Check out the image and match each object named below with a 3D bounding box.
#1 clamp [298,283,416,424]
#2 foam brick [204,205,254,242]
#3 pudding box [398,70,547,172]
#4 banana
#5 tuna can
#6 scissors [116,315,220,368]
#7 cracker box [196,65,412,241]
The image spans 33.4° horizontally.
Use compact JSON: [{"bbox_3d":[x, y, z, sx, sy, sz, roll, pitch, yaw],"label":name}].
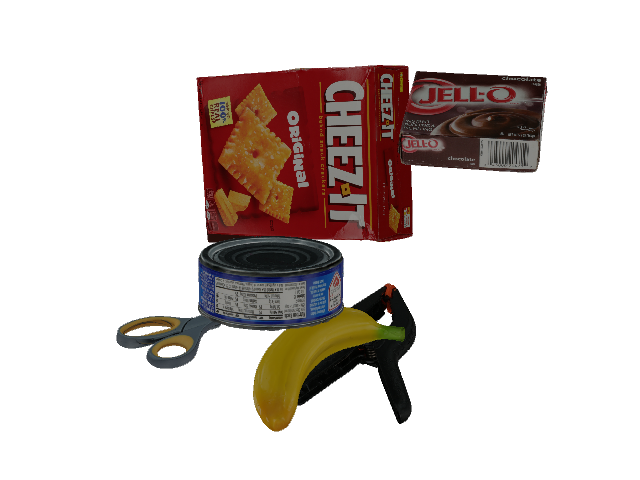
[{"bbox_3d":[0.057,0.113,1.060,0.120,0.039,0.171,18,50,21],"label":"clamp"},{"bbox_3d":[-0.101,-0.031,1.319,0.078,0.053,0.051,1,28,5],"label":"foam brick"},{"bbox_3d":[0.126,-0.099,0.878,0.113,0.039,0.090,6,44,11],"label":"pudding box"},{"bbox_3d":[-0.006,0.091,0.840,0.070,0.037,0.197,11,23,30],"label":"banana"},{"bbox_3d":[-0.029,0.023,0.622,0.086,0.034,0.086,0,14,0],"label":"tuna can"},{"bbox_3d":[-0.117,0.097,1.150,0.201,0.016,0.096,-7,31,-24],"label":"scissors"},{"bbox_3d":[-0.019,-0.085,1.045,0.214,0.164,0.071,3,9,36],"label":"cracker box"}]
